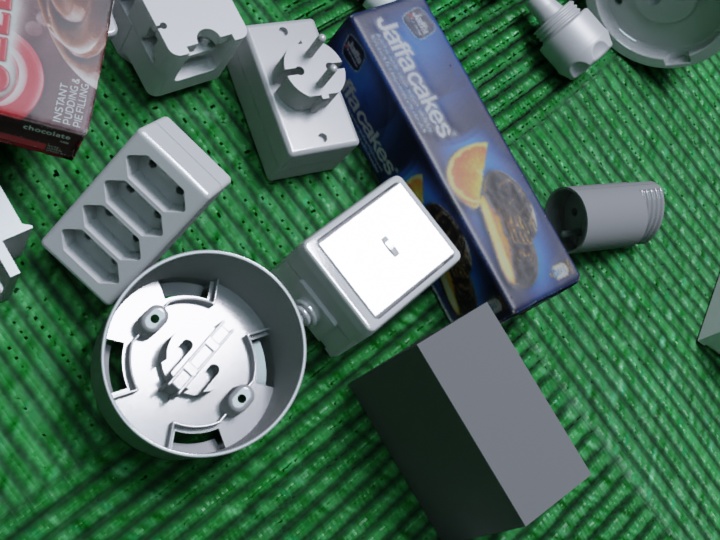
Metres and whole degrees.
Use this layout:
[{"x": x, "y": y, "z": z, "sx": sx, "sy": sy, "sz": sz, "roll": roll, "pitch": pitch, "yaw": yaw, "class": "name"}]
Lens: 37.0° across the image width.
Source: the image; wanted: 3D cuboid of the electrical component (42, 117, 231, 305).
[{"x": -0.109, "y": -0.035, "z": 0.556, "sx": 0.047, "sy": 0.083, "sz": 0.075, "roll": 44, "pitch": 20, "yaw": -5, "class": "electrical component"}]

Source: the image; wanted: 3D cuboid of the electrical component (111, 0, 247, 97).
[{"x": -0.111, "y": -0.150, "z": 0.603, "sx": 0.050, "sy": 0.056, "sz": 0.089, "roll": -24, "pitch": 83, "yaw": -32, "class": "electrical component"}]

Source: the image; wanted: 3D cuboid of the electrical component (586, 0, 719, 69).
[{"x": 0.222, "y": -0.205, "z": 0.764, "sx": 0.108, "sy": 0.108, "sz": 0.060, "roll": 39, "pitch": 52, "yaw": -8, "class": "electrical component"}]

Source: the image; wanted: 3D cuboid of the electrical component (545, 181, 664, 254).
[{"x": 0.166, "y": -0.036, "z": 0.706, "sx": 0.081, "sy": 0.043, "sz": 0.043, "roll": -6, "pitch": 74, "yaw": -28, "class": "electrical component"}]

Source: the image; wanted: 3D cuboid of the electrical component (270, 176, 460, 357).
[{"x": 0.000, "y": 0.000, "z": 0.598, "sx": 0.096, "sy": 0.061, "sz": 0.061, "roll": -38, "pitch": 90, "yaw": -32, "class": "electrical component"}]

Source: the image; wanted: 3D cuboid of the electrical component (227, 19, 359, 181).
[{"x": -0.033, "y": -0.106, "z": 0.614, "sx": 0.047, "sy": 0.076, "sz": 0.083, "roll": -14, "pitch": 78, "yaw": -30, "class": "electrical component"}]

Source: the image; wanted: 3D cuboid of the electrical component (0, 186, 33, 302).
[{"x": -0.200, "y": -0.020, "z": 0.518, "sx": 0.064, "sy": 0.042, "sz": 0.081, "roll": -29, "pitch": 85, "yaw": -29, "class": "electrical component"}]

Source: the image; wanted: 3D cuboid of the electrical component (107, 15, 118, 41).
[{"x": -0.188, "y": -0.145, "z": 0.567, "sx": 0.100, "sy": 0.048, "sz": 0.099, "roll": -17, "pitch": 80, "yaw": -30, "class": "electrical component"}]

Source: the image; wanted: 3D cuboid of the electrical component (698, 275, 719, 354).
[{"x": 0.303, "y": -0.005, "z": 0.735, "sx": 0.062, "sy": 0.089, "sz": 0.150, "roll": 35, "pitch": 59, "yaw": -10, "class": "electrical component"}]

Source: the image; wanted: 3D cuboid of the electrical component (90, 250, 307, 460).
[{"x": -0.083, "y": 0.045, "z": 0.537, "sx": 0.099, "sy": 0.064, "sz": 0.099, "roll": 9, "pitch": 69, "yaw": -25, "class": "electrical component"}]

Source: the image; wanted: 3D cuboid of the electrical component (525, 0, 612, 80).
[{"x": 0.141, "y": -0.166, "z": 0.743, "sx": 0.062, "sy": 0.043, "sz": 0.043, "roll": 48, "pitch": 58, "yaw": -1, "class": "electrical component"}]
